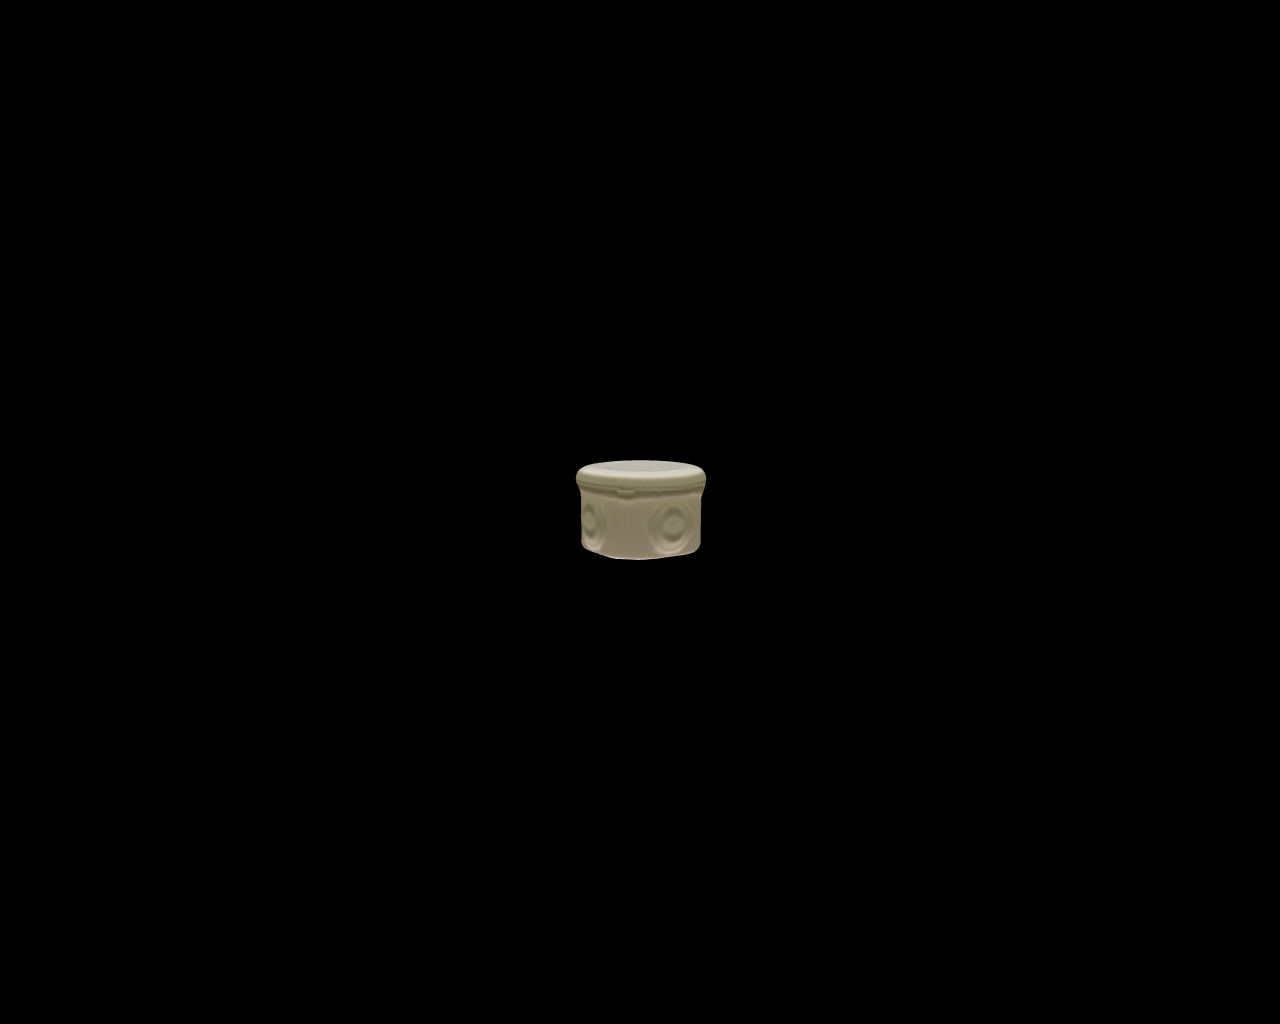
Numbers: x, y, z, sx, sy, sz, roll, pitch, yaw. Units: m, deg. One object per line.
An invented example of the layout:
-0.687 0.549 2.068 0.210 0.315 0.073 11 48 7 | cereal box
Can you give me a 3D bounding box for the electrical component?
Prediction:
0.001 -0.003 0.650 0.080 0.051 0.080 0 9 0 | electrical component
